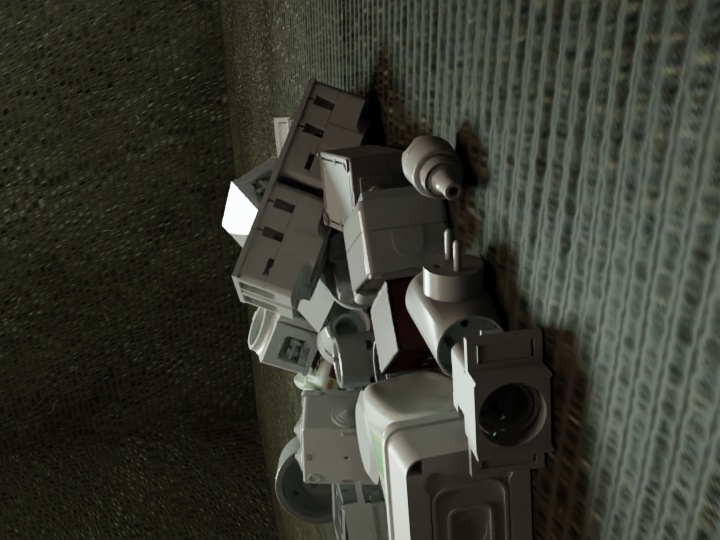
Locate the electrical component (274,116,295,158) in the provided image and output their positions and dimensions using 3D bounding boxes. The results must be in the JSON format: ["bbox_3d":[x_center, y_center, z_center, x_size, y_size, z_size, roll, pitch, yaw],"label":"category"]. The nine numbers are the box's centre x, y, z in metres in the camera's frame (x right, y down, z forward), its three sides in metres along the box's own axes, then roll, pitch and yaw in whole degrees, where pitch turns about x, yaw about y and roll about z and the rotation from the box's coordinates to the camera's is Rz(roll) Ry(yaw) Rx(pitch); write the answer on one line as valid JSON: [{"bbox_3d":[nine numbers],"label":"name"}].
[{"bbox_3d":[-0.040,-0.134,1.057,0.063,0.081,0.042,-60,-32,-67],"label":"electrical component"}]

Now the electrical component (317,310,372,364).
[{"bbox_3d":[-0.014,0.065,1.101,0.047,0.055,0.055,110,152,-63],"label":"electrical component"}]

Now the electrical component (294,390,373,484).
[{"bbox_3d":[-0.012,0.163,1.032,0.048,0.100,0.099,-89,0,-48],"label":"electrical component"}]

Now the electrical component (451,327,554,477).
[{"bbox_3d":[0.076,0.068,0.590,0.063,0.042,0.081,-115,20,-71],"label":"electrical component"}]

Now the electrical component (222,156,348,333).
[{"bbox_3d":[-0.058,-0.027,1.046,0.150,0.062,0.089,48,153,11],"label":"electrical component"}]

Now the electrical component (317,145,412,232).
[{"bbox_3d":[0.011,-0.063,0.842,0.096,0.061,0.061,-152,54,-69],"label":"electrical component"}]

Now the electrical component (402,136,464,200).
[{"bbox_3d":[0.049,-0.060,0.673,0.061,0.035,0.035,-119,23,-60],"label":"electrical component"}]

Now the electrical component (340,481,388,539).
[{"bbox_3d":[0.019,0.231,0.959,0.121,0.063,0.078,85,175,-74],"label":"electrical component"}]

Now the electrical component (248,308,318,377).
[{"bbox_3d":[-0.066,0.025,1.170,0.089,0.062,0.150,-121,51,-68],"label":"electrical component"}]

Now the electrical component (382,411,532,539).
[{"bbox_3d":[0.058,0.146,0.648,0.057,0.078,0.113,-132,35,-69],"label":"electrical component"}]

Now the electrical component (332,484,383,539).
[{"bbox_3d":[0.006,0.249,1.114,0.078,0.057,0.113,-110,15,-53],"label":"electrical component"}]

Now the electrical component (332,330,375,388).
[{"bbox_3d":[0.001,0.087,1.045,0.055,0.047,0.055,173,90,-81],"label":"electrical component"}]

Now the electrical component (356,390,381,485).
[{"bbox_3d":[0.027,0.139,0.914,0.080,0.051,0.080,172,90,-81],"label":"electrical component"}]

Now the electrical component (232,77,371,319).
[{"bbox_3d":[-0.047,-0.058,0.944,0.105,0.060,0.186,100,-170,-77],"label":"electrical component"}]

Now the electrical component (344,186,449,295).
[{"bbox_3d":[0.024,-0.020,0.768,0.096,0.062,0.061,129,132,-77],"label":"electrical component"}]

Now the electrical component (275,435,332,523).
[{"bbox_3d":[-0.050,0.247,1.314,0.060,0.108,0.108,-106,11,-70],"label":"electrical component"}]

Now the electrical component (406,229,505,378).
[{"bbox_3d":[0.057,0.015,0.656,0.077,0.043,0.079,-117,23,-65],"label":"electrical component"}]

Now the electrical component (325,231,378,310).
[{"bbox_3d":[0.000,0.000,0.951,0.057,0.058,0.078,106,155,-61],"label":"electrical component"}]
